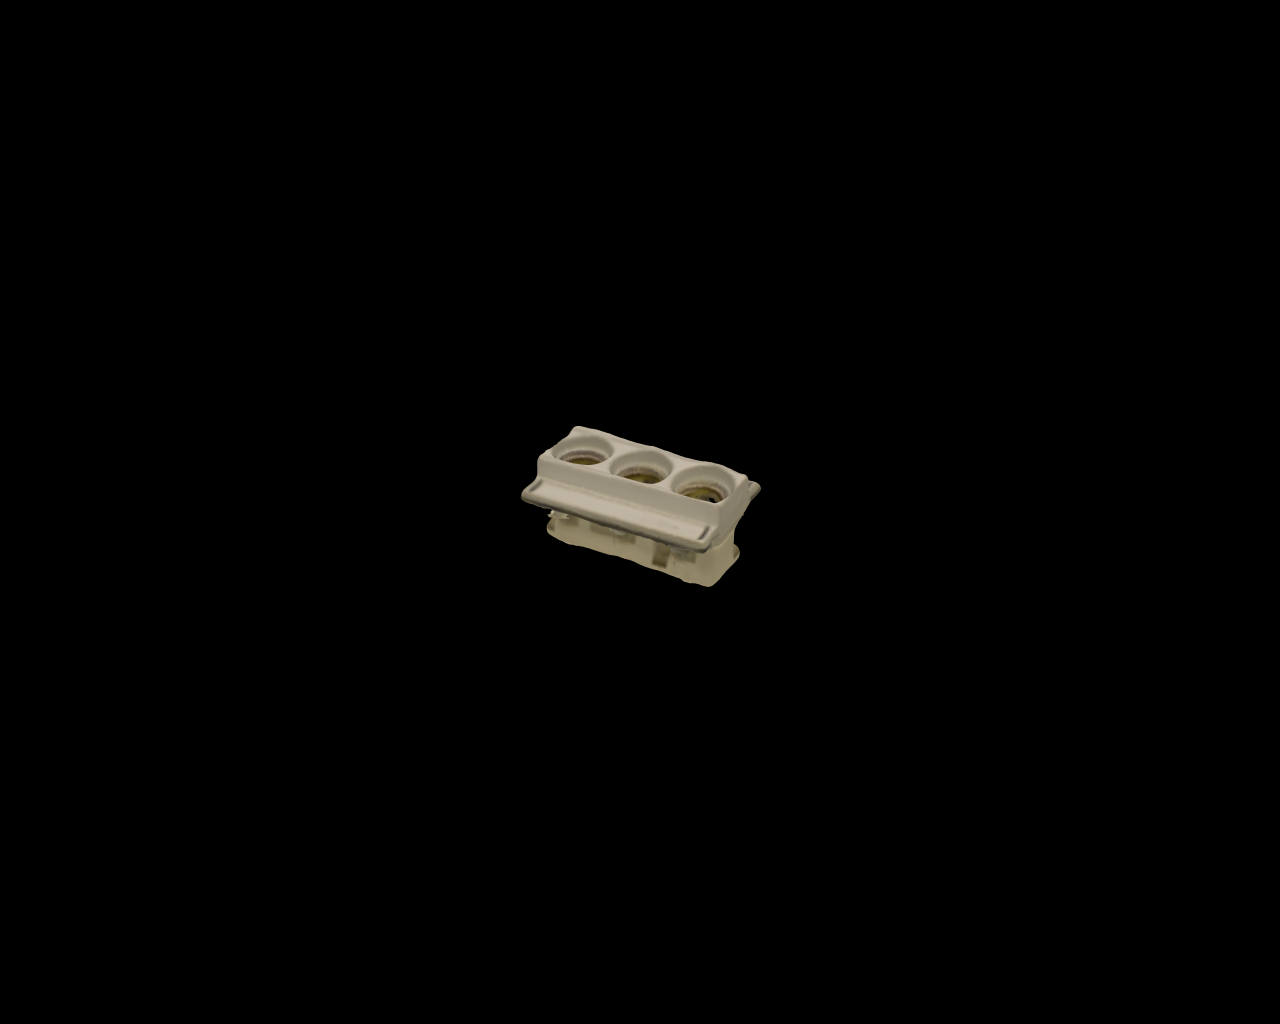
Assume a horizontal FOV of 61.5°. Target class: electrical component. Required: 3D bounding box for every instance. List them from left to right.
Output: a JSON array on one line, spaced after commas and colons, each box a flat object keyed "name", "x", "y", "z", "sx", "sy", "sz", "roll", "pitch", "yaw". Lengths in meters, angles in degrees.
[{"name": "electrical component", "x": 0.001, "y": -0.003, "z": 0.650, "sx": 0.121, "sy": 0.063, "sz": 0.079, "roll": 17, "pitch": 36, "yaw": 24}]
